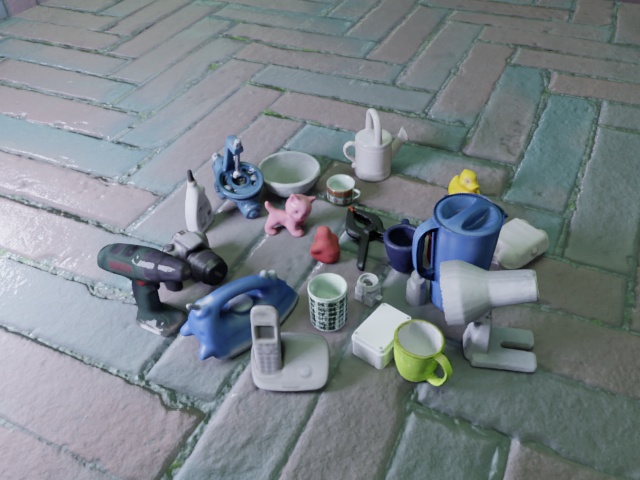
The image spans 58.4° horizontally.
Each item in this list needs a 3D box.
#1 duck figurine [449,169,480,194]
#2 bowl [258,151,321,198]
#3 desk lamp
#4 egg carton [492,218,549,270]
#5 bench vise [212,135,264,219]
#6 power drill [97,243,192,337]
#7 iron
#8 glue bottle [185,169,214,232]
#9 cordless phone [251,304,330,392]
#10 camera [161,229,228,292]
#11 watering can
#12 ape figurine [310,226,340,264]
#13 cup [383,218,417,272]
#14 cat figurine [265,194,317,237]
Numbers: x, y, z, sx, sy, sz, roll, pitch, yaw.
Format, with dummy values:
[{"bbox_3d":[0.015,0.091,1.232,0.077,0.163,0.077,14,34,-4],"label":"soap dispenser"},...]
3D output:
[{"bbox_3d":[0.377,-0.143,1.478,0.077,0.086,0.104,-16,43,-15],"label":"duck figurine"},{"bbox_3d":[-0.082,-0.164,1.529,0.167,0.075,0.167,-1,41,1],"label":"bowl"},{"bbox_3d":[0.315,0.134,1.069,0.203,0.214,0.118,5,42,8],"label":"desk lamp"},{"bbox_3d":[0.446,0.014,1.310,0.151,0.069,0.107,-29,48,-27],"label":"egg carton"},{"bbox_3d":[-0.230,-0.179,1.442,0.206,0.220,0.122,27,49,29],"label":"bench vise"},{"bbox_3d":[-0.334,0.094,1.146,0.229,0.209,0.076,17,45,21],"label":"power drill"},{"bbox_3d":[-0.153,0.126,1.152,0.259,0.141,0.118,-29,48,-27],"label":"iron"},{"bbox_3d":[-0.300,-0.098,1.389,0.037,0.173,0.078,15,44,19],"label":"glue bottle"},{"bbox_3d":[-0.057,0.190,1.042,0.147,0.185,0.094,-2,41,0],"label":"cordless phone"},{"bbox_3d":[-0.285,0.048,1.277,0.136,0.101,0.143,30,50,31],"label":"camera"},{"bbox_3d":[0.151,-0.265,1.545,0.173,0.194,0.100,-24,46,-23],"label":"watering can"},{"bbox_3d":[0.012,0.005,1.321,0.078,0.092,0.076,-20,44,-19],"label":"ape figurine"},{"bbox_3d":[0.188,0.016,1.298,0.091,0.095,0.118,4,42,7],"label":"cup"},{"bbox_3d":[-0.073,-0.072,1.392,0.127,0.118,0.067,3,42,6],"label":"cat figurine"}]
